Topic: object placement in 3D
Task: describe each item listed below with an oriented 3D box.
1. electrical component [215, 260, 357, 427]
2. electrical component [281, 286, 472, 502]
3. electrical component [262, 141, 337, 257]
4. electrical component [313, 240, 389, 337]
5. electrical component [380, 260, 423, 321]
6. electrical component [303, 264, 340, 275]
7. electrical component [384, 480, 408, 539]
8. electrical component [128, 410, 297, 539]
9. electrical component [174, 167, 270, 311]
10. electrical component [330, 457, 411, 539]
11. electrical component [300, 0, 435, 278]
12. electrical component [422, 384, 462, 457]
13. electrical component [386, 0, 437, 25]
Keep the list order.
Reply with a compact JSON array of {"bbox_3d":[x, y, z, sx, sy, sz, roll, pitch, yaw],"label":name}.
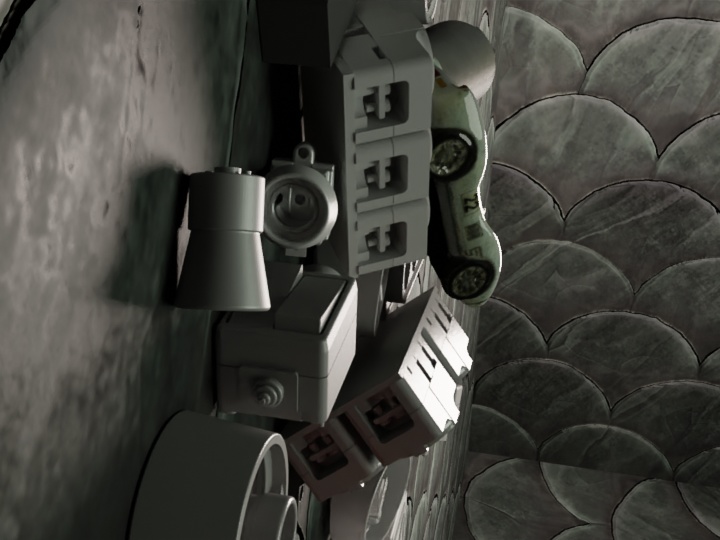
[{"bbox_3d":[-0.041,0.040,0.594,0.096,0.062,0.061,-64,159,-62],"label":"electrical component"},{"bbox_3d":[0.018,0.090,0.804,0.060,0.105,0.186,55,19,-8],"label":"electrical component"},{"bbox_3d":[-0.036,-0.038,0.620,0.055,0.048,0.066,-77,172,-77],"label":"electrical component"},{"bbox_3d":[0.000,0.000,0.783,0.099,0.064,0.099,-4,90,-86],"label":"electrical component"},{"bbox_3d":[0.018,-0.019,0.899,0.121,0.063,0.078,-61,156,-66],"label":"electrical component"},{"bbox_3d":[-0.033,0.028,0.694,0.078,0.040,0.040,-67,161,-59],"label":"electrical component"},{"bbox_3d":[0.012,0.282,1.101,0.108,0.056,0.108,-64,159,-63],"label":"electrical component"},{"bbox_3d":[-0.064,0.125,0.520,0.108,0.060,0.108,7,90,-81],"label":"electrical component"},{"bbox_3d":[-0.062,-0.014,0.496,0.044,0.044,0.065,5,87,-81],"label":"electrical component"},{"bbox_3d":[0.007,0.207,0.994,0.099,0.064,0.099,7,90,-81],"label":"electrical component"},{"bbox_3d":[0.006,-0.084,0.675,0.089,0.062,0.150,-119,-159,-46],"label":"electrical component"},{"bbox_3d":[0.072,0.150,1.084,0.083,0.047,0.075,31,69,-80],"label":"electrical component"},{"bbox_3d":[0.045,-0.255,0.892,0.108,0.060,0.108,7,90,-81],"label":"electrical component"}]
